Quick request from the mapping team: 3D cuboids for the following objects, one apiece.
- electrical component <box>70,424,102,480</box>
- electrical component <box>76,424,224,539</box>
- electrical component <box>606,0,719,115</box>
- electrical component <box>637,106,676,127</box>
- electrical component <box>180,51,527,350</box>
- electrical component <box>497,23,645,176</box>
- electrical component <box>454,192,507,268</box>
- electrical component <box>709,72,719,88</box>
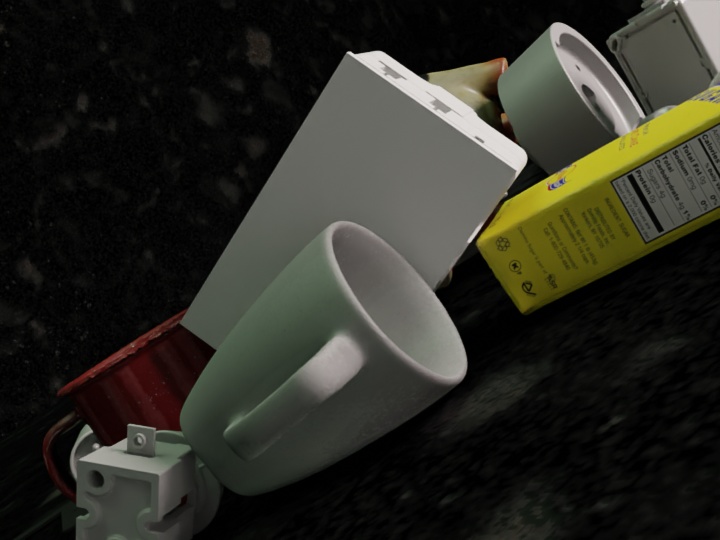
[{"bbox_3d":[-0.159,0.116,0.739,0.079,0.044,0.077,-33,5,-10],"label":"electrical component"},{"bbox_3d":[-0.087,0.095,0.450,0.048,0.066,0.055,6,10,18],"label":"electrical component"},{"bbox_3d":[0.198,-0.128,0.632,0.061,0.096,0.062,-31,4,-29],"label":"electrical component"},{"bbox_3d":[0.173,-0.074,0.616,0.035,0.035,0.061,-32,2,-3],"label":"electrical component"},{"bbox_3d":[-0.002,-0.015,0.502,0.150,0.089,0.062,-56,-4,19],"label":"electrical component"},{"bbox_3d":[0.134,-0.097,0.692,0.060,0.108,0.108,-36,2,30],"label":"electrical component"},{"bbox_3d":[0.074,-0.036,0.789,0.077,0.047,0.066,-32,5,-1],"label":"electrical component"},{"bbox_3d":[0.208,-0.092,0.560,0.040,0.040,0.046,-28,1,43],"label":"electrical component"}]
